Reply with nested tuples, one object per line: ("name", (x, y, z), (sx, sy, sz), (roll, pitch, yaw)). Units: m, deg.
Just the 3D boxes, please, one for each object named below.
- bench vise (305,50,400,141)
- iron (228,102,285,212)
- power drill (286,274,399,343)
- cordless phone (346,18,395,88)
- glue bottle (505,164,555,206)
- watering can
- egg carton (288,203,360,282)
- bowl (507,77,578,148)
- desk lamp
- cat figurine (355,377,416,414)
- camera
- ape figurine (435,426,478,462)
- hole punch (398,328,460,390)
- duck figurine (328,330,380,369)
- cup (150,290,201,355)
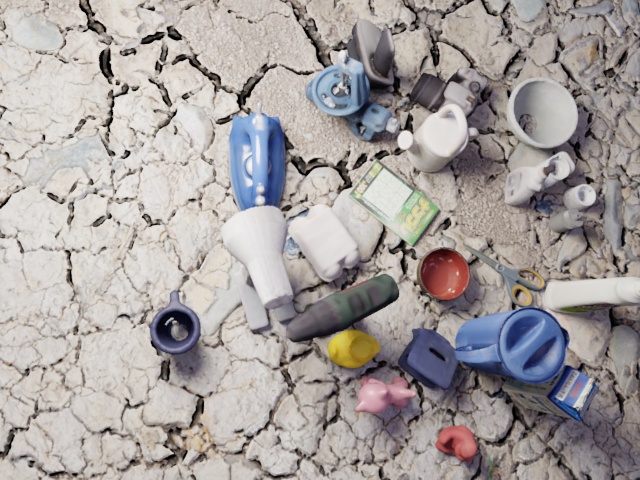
("bench vise", (0.080, -0.303, 1.164), (0.207, 0.219, 0.121), (15, 78, -7))
("iron", (-0.121, -0.139, 1.142), (0.119, 0.141, 0.258), (-2, 80, -10))
("power drill", (0.032, 0.137, 1.085), (0.230, 0.208, 0.075), (-25, 85, -13))
("cordless phone", (0.123, -0.415, 1.209), (0.094, 0.185, 0.147), (-14, 83, -11))
("glue bottle", (0.450, -0.128, 1.221), (0.037, 0.173, 0.078), (11, 78, -7))
("watering can", (0.249, -0.212, 1.190), (0.173, 0.194, 0.101), (-33, 87, -13))
("egg carton", (0.011, 0.004, 1.176), (0.107, 0.069, 0.150), (-36, 87, -13))
("bowl", (0.493, -0.280, 1.305), (0.167, 0.074, 0.167), (2, 80, -9))
("desk lamp", (-0.104, 0.056, 1.074), (0.118, 0.213, 0.203), (-17, 83, -12))
("cat figurine", (0.125, 0.304, 1.118), (0.128, 0.117, 0.067), (0, 80, -9))
("camera", (0.281, -0.327, 1.264), (0.137, 0.100, 0.143), (30, 77, -3))
("ape figurine", (0.282, 0.409, 1.140), (0.076, 0.092, 0.078), (-31, 86, -13))
("hole punch", (0.226, 0.238, 1.161), (0.108, 0.091, 0.101), (36, 77, -2))
("duck figurine", (0.071, 0.218, 1.141), (0.104, 0.086, 0.077), (-4, 81, -10))
("cup", (-0.272, 0.158, 1.088), (0.092, 0.095, 0.118), (-4, 81, -10))
